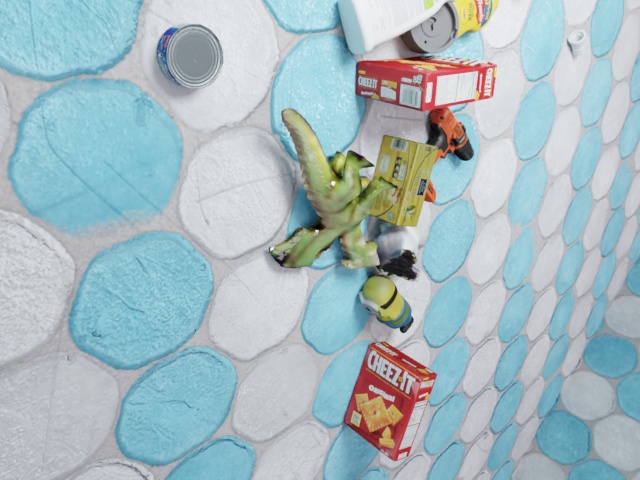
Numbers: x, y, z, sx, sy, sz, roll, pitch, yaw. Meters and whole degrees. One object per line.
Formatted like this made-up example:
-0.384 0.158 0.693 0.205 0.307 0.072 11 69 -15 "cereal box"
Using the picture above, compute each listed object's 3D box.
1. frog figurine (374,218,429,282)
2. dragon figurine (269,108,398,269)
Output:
0.177 0.000 1.133 0.135 0.122 0.163 47 38 -36 "frog figurine"
0.003 -0.047 0.930 0.406 0.124 0.242 29 94 -45 "dragon figurine"
